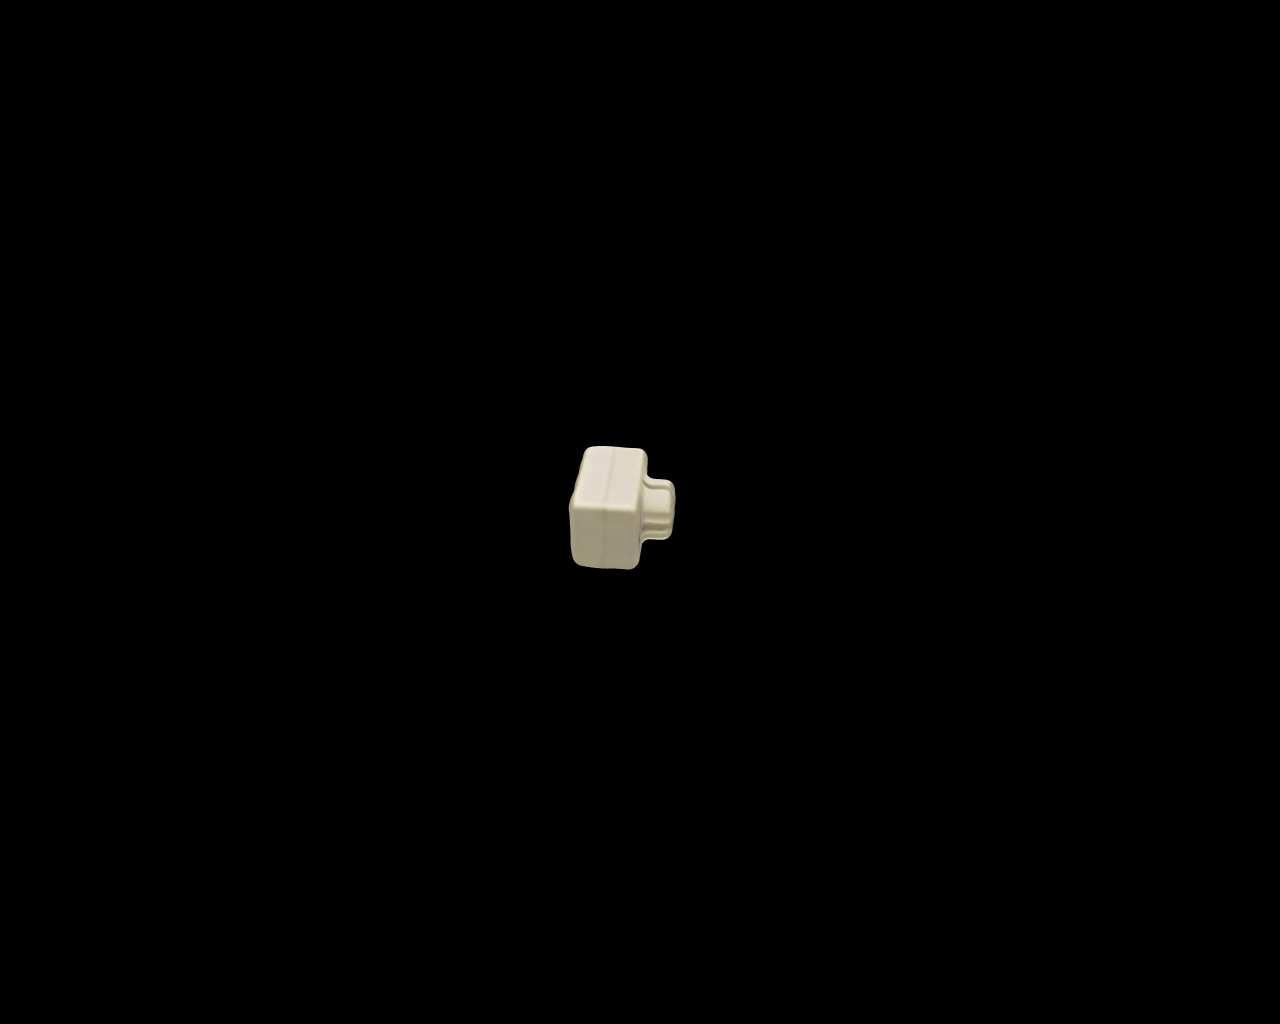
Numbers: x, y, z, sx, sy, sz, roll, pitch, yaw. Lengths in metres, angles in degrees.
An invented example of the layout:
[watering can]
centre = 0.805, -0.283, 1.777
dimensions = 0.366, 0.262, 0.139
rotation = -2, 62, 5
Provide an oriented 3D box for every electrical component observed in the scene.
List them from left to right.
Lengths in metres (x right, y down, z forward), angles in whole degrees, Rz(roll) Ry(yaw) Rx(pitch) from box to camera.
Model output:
[electrical component]
centre = 0.001, -0.003, 0.650
dimensions = 0.077, 0.047, 0.066
rotation = 3, 37, 4
